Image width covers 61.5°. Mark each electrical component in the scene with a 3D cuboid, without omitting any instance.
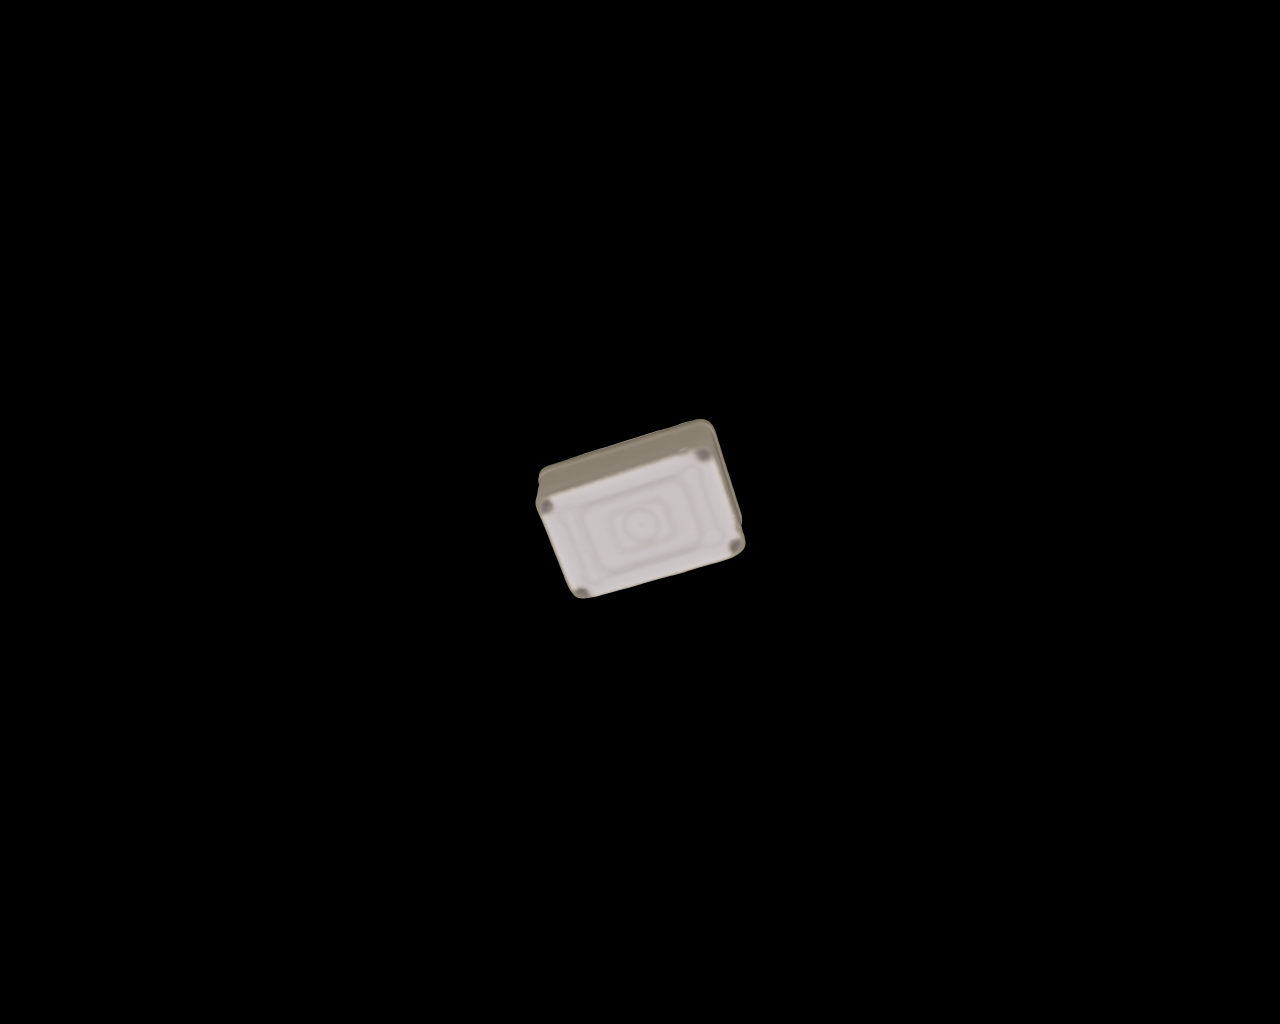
[{"bbox_3d":[0.001,-0.003,0.650,0.113,0.078,0.057,-17,22,7],"label":"electrical component"}]
